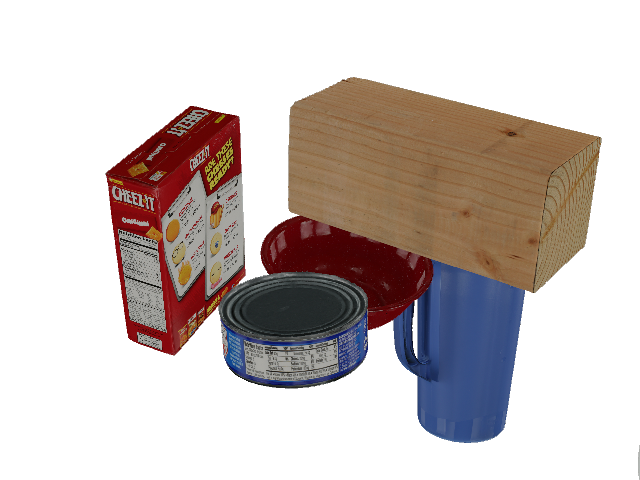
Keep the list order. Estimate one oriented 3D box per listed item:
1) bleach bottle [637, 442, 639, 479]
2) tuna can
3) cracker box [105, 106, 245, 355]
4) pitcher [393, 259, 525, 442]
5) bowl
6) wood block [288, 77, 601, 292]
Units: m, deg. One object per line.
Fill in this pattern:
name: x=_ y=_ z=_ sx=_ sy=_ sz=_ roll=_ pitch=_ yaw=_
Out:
bleach bottle: x=0.283 y=0.095 z=0.710 sx=0.103 sy=0.068 sz=0.250 roll=12 pitch=23 yaw=24
tuna can: x=-0.015 y=0.050 z=0.615 sx=0.086 sy=0.034 sz=0.086 roll=-2 pitch=23 yaw=1
cracker box: x=-0.149 y=-0.012 z=1.143 sx=0.072 sy=0.214 sz=0.164 roll=15 pitch=37 yaw=21
pitcher: x=0.167 y=0.115 z=1.275 sx=0.149 sy=0.243 sz=0.145 roll=5 pitch=18 yaw=12
bowl: x=0.022 y=0.038 z=1.000 sx=0.162 sy=0.055 sz=0.162 roll=6 pitch=33 yaw=-4
wood block: x=0.085 y=-0.048 z=0.780 sx=0.206 sy=0.090 sz=0.090 roll=19 pitch=32 yaw=30
